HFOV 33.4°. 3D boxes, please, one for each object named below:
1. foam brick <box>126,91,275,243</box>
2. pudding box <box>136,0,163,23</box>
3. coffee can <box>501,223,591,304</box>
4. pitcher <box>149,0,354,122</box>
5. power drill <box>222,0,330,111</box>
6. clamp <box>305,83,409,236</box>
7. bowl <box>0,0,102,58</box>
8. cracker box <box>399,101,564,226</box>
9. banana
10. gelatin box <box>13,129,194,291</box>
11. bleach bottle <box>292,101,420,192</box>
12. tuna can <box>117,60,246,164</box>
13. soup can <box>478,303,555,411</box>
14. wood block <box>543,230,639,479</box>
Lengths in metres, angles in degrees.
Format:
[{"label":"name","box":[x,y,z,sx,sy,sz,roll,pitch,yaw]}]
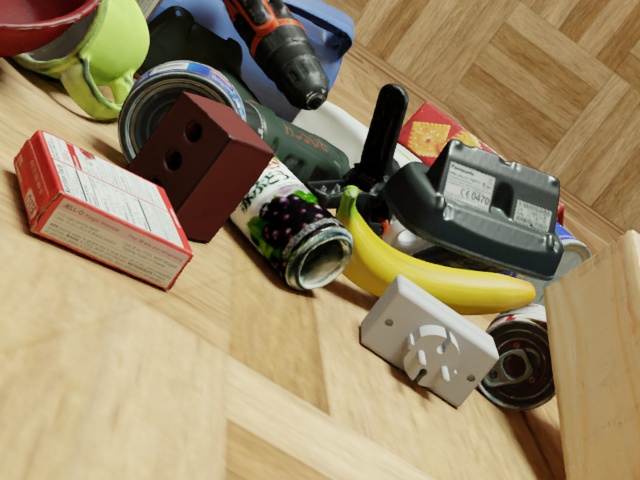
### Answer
[{"label":"foam brick","box":[-0.078,-0.045,0.675,0.053,0.078,0.051,45,15,30]},{"label":"pudding box","box":[-0.162,-0.206,0.923,0.039,0.114,0.090,31,16,-20]},{"label":"coffee can","box":[0.202,0.006,1.129,0.102,0.103,0.140,22,19,-44]},{"label":"pitcher","box":[-0.093,-0.222,1.092,0.242,0.149,0.145,19,23,-42]},{"label":"power drill","box":[-0.067,-0.209,0.890,0.184,0.057,0.187,57,3,34]},{"label":"clamp","box":[0.044,-0.056,0.893,0.039,0.120,0.171,39,-4,18]},{"label":"bowl","box":[-0.224,-0.169,0.700,0.162,0.055,0.162,15,43,-14]},{"label":"cracker box","box":[0.198,-0.059,1.325,0.214,0.072,0.164,42,-4,20]},{"label":"banana","box":[0.074,0.024,0.797,0.197,0.070,0.037,25,49,-32]},{"label":"gelatin box","box":[-0.119,-0.016,0.583,0.089,0.030,0.073,26,18,-36]},{"label":"bleach bottle","box":[0.064,-0.082,1.175,0.103,0.068,0.250,45,14,26]},{"label":"tuna can","box":[-0.093,-0.076,0.723,0.086,0.086,0.034,33,16,-12]},{"label":"soup can","box":[0.159,0.088,0.830,0.068,0.068,0.102,39,13,9]},{"label":"wood block","box":[0.219,0.107,0.710,0.090,0.090,0.206,31,39,-24]}]
